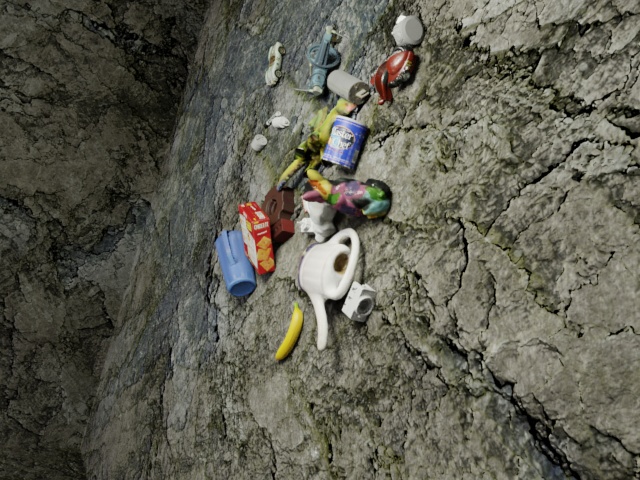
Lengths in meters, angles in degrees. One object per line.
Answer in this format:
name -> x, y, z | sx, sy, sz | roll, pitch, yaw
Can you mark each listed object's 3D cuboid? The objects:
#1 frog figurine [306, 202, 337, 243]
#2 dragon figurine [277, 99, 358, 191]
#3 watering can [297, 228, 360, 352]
frog figurine -> 0.005, -0.079, 1.576 | 0.140, 0.123, 0.156 | -64, -3, -64
dragon figurine -> -0.021, -0.346, 1.777 | 0.404, 0.121, 0.249 | -32, 33, 44
watering can -> 0.010, 0.127, 1.460 | 0.224, 0.103, 0.351 | 0, 66, 57
